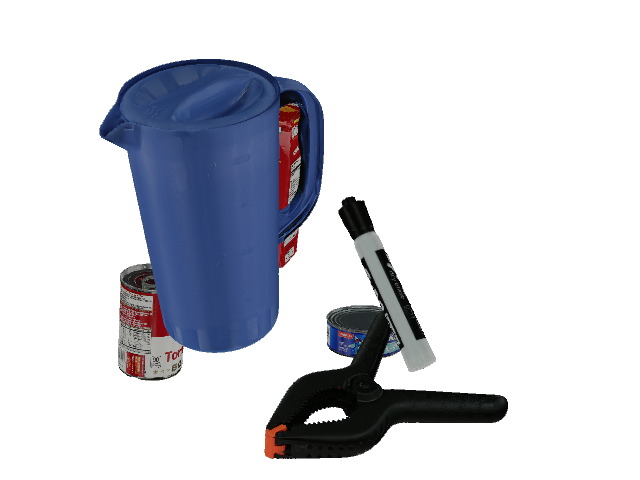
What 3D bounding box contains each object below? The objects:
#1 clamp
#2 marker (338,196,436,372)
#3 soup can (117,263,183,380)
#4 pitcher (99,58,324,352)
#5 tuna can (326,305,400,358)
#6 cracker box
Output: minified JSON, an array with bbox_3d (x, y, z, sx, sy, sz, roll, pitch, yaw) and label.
[{"bbox_3d":[0.047,0.140,0.922,0.209,0.036,0.165,-26,43,-36],"label":"clamp"},{"bbox_3d":[0.041,0.026,0.687,0.020,0.121,0.020,-22,-16,-7],"label":"marker"},{"bbox_3d":[-0.172,0.083,1.089,0.068,0.102,0.068,5,20,-2],"label":"soup can"},{"bbox_3d":[-0.085,-0.028,0.929,0.149,0.243,0.144,11,36,19],"label":"pitcher"},{"bbox_3d":[0.049,0.100,1.173,0.086,0.034,0.086,1,15,0],"label":"tuna can"},{"bbox_3d":[-0.109,-0.083,1.387,0.164,0.214,0.072,13,28,14],"label":"cracker box"}]
